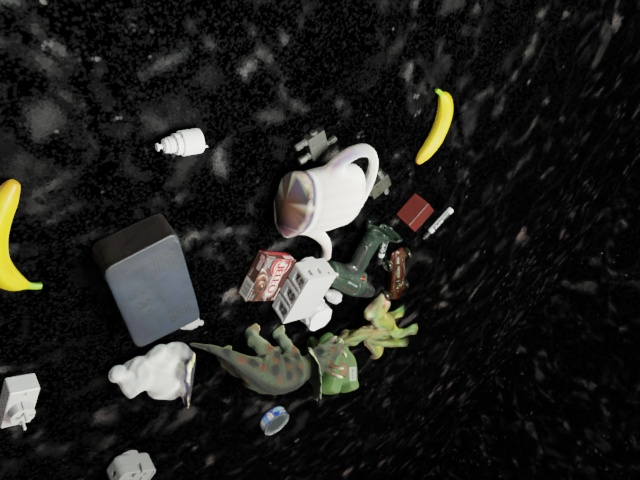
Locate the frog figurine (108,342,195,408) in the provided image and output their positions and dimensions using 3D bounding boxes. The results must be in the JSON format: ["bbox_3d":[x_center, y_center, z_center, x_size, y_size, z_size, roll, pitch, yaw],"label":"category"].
[{"bbox_3d":[-0.337,0.267,1.042,0.159,0.126,0.134,7,136,-7],"label":"frog figurine"}]

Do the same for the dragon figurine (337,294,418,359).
[{"bbox_3d":[0.142,0.288,1.555,0.243,0.125,0.401,-2,141,-23],"label":"dragon figurine"}]

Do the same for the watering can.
[{"bbox_3d":[0.003,-0.054,1.075,0.226,0.106,0.340,-13,141,-37],"label":"watering can"}]
